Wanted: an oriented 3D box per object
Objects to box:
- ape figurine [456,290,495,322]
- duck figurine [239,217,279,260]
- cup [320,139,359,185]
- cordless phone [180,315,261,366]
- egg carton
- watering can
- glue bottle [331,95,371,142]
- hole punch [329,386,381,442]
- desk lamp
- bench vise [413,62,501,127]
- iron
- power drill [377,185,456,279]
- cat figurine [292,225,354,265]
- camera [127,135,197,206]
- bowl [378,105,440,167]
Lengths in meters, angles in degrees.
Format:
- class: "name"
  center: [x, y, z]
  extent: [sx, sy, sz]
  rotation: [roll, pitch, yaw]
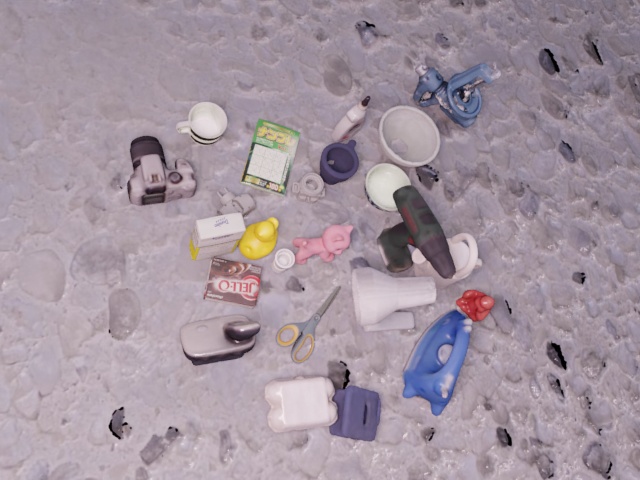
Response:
- class: "ape figurine"
  center: [0.380, 0.153, 1.362]
  extent: [0.076, 0.092, 0.078]
  rotation: [2, 72, -17]
- class: "duck figurine"
  center: [-0.129, -0.009, 1.255]
  extent: [0.077, 0.086, 0.105]
  rotation: [42, 65, 0]
- class: "cup"
  center: [0.042, -0.182, 1.363]
  extent: [0.092, 0.094, 0.118]
  rotation: [34, 65, -4]
- class: "cordless phone"
  center: [-0.192, 0.184, 1.115]
  extent: [0.148, 0.184, 0.094]
  rotation: [-11, 76, -21]
- class: "egg carton"
  center: [-0.039, 0.335, 1.178]
  extent: [0.150, 0.069, 0.107]
  rotation: [-3, 73, -19]
- class: "watering can"
  center: [0.295, 0.048, 1.313]
  extent: [0.173, 0.193, 0.101]
  rotation: [-18, 78, -22]
- class: "glue bottle"
  center: [0.084, -0.296, 1.372]
  extent: [0.078, 0.173, 0.037]
  rotation: [-35, 85, -24]
- class: "hole punch"
  center: [0.081, 0.361, 1.196]
  extent: [0.101, 0.091, 0.109]
  rotation: [13, 69, -13]
- class: "desk lamp"
  center: [0.144, 0.127, 1.227]
  extent: [0.204, 0.213, 0.118]
  rotation: [-1, 72, -18]
- class: "bench vise"
  center: [0.345, -0.389, 1.462]
  extent: [0.208, 0.219, 0.121]
  rotation: [15, 68, -13]
- class: "iron"
  center: [0.285, 0.251, 1.271]
  extent: [0.119, 0.141, 0.258]
  rotation: [31, 66, -6]
- class: "power drill"
  center: [0.211, 0.002, 1.294]
  extent: [0.076, 0.208, 0.229]
  rotation: [-16, 78, -22]
- class: "cat figurine"
  center: [0.012, 0.005, 1.278]
  extent: [0.128, 0.117, 0.067]
  rotation: [-7, 74, -20]
- class: "camera"
  center: [-0.345, -0.157, 1.226]
  extent: [0.143, 0.100, 0.137]
  rotation: [-11, 76, -21]
- class: "bowl"
  center: [0.216, -0.251, 1.454]
  extent: [0.168, 0.074, 0.167]
  rotation: [6, 71, -16]
